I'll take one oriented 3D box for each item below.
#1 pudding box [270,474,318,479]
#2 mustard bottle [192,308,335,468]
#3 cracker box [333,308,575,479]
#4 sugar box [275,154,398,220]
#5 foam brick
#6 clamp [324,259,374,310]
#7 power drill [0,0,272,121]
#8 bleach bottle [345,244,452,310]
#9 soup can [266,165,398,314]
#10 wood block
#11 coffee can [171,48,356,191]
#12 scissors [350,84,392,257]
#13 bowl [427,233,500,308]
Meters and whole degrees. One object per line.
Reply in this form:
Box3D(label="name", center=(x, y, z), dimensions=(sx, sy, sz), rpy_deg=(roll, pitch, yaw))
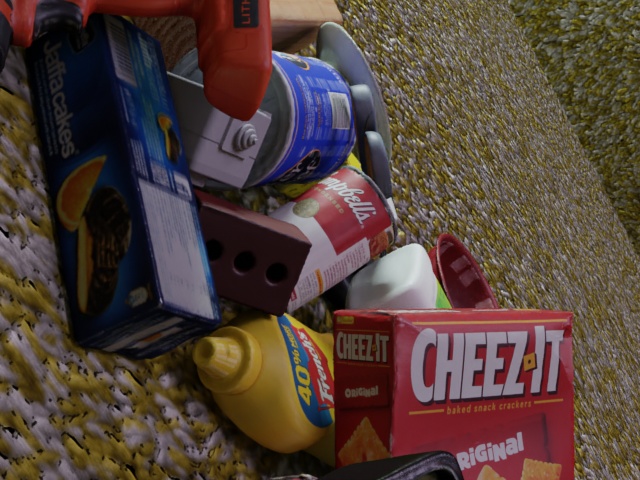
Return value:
Box3D(label="pudding box", center=(-0.003, 0.196, 0.614), dimensions=(0.090, 0.039, 0.113), rpy_deg=(56, 23, -70))
Box3D(label="mustard bottle", center=(-0.021, 0.093, 0.700), dimensions=(0.191, 0.058, 0.096), rpy_deg=(30, 39, -54))
Box3D(label="cracker box", center=(0.092, 0.152, 0.698), dimensions=(0.163, 0.072, 0.214), rpy_deg=(2, 87, -36))
Box3D(label="sugar box", center=(0.008, -0.069, 0.957), dimensions=(0.176, 0.048, 0.093), rpy_deg=(21, 48, -59))
Box3D(label="foam brick", center=(-0.053, 0.007, 0.669), dimensions=(0.078, 0.053, 0.051), rpy_deg=(19, 9, -21))
Box3D(label="clamp", center=(0.044, 0.047, 0.925), dimensions=(0.171, 0.039, 0.120), rpy_deg=(59, 21, -15))
Box3D(label="power drill", center=(-0.121, -0.117, 0.576), dimensions=(0.187, 0.057, 0.184), rpy_deg=(8, 59, -18))
Box3D(label="bleach bottle", center=(0.110, 0.131, 0.813), dimensions=(0.251, 0.068, 0.102), rpy_deg=(58, 15, -14))
Box3D(label="soup can", center=(-0.005, 0.001, 0.756), dimensions=(0.068, 0.102, 0.068), rpy_deg=(48, -22, 26))
Box3D(label="wood block", center=(-0.066, -0.194, 0.865), dimensions=(0.091, 0.090, 0.205), rpy_deg=(63, 22, -1))
Box3D(label="coffee can", center=(-0.041, -0.090, 0.791), dimensions=(0.103, 0.103, 0.140), rpy_deg=(66, 22, 4))
Box3D(label="scissors", center=(0.047, -0.019, 0.815), dimensions=(0.096, 0.016, 0.202), rpy_deg=(-104, -178, -61))
Box3D(label="bowl", center=(0.135, 0.076, 1.078), dimensions=(0.162, 0.055, 0.162), rpy_deg=(49, 27, -35))
